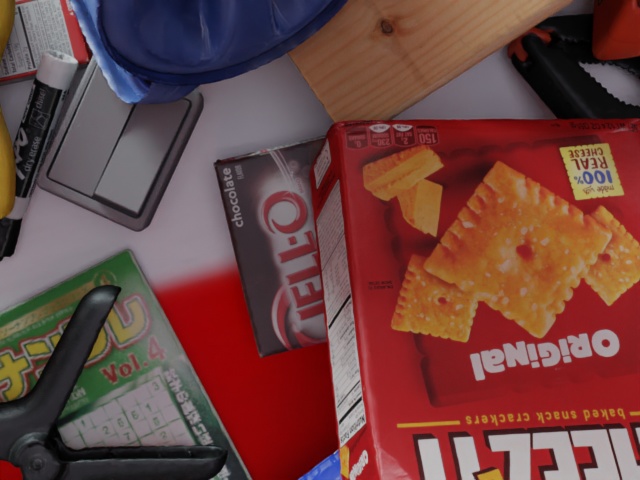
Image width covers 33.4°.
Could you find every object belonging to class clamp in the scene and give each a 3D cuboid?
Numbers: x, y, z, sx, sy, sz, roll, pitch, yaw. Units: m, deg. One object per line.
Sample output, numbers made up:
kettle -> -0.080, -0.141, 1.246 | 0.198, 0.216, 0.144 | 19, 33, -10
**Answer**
clamp -> 0.210, -0.080, 0.604 | 0.210, 0.036, 0.164 | 29, 65, 3
clamp -> -0.138, 0.119, 0.574 | 0.171, 0.039, 0.120 | -41, 91, 2

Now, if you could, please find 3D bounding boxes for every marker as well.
marker -> -0.158, -0.043, 0.573 | 0.020, 0.020, 0.121 | 21, 107, -7

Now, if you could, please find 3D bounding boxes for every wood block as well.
wood block -> 0.082, -0.146, 0.524 | 0.206, 0.090, 0.091 | -31, 98, 28

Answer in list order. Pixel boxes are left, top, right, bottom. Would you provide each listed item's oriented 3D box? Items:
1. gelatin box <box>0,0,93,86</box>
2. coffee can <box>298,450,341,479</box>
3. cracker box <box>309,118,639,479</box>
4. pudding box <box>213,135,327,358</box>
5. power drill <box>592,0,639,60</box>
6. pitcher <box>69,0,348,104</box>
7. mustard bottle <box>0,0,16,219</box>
gelatin box -> -0.175, -0.121, 0.577 | 0.089, 0.030, 0.073 | -14, 96, -5
coffee can -> 0.053, 0.145, 0.577 | 0.140, 0.103, 0.103 | -37, 96, -3
cracker box -> 0.089, 0.047, 0.508 | 0.164, 0.072, 0.214 | -1, 66, -12
pudding box -> -0.004, 0.001, 0.596 | 0.090, 0.039, 0.113 | -14, 94, -5
power drill -> 0.244, -0.114, 0.577 | 0.187, 0.057, 0.184 | 14, 59, -6
pitcher -> -0.089, -0.193, 0.501 | 0.149, 0.145, 0.243 | -32, 66, 2
mustard bottle -> -0.201, -0.105, 0.529 | 0.096, 0.058, 0.191 | 1, 95, -7
